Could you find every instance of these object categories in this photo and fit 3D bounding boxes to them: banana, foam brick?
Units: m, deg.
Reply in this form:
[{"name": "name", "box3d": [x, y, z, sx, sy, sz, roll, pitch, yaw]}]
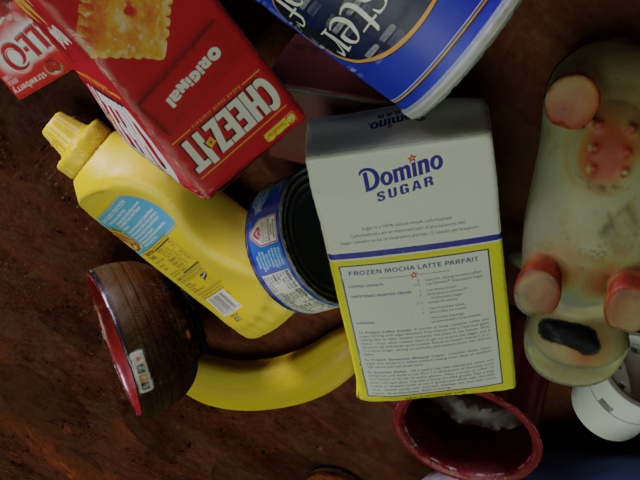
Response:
[{"name": "banana", "box3d": [-0.041, 0.095, 0.783, 0.198, 0.037, 0.069, -6, 129, 30]}, {"name": "foam brick", "box3d": [0.014, -0.074, 0.585, 0.078, 0.053, 0.051, 12, 135, 17]}]

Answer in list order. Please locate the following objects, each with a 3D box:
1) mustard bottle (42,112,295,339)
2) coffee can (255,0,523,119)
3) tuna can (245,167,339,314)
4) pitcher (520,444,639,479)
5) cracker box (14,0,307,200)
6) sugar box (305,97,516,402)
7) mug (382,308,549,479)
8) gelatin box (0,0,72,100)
[{"name": "mustard bottle", "box3d": [-0.096, -0.015, 0.687, 0.191, 0.058, 0.096, 39, 153, -12]}, {"name": "coffee can", "box3d": [0.018, -0.137, 0.487, 0.140, 0.102, 0.103, 35, 136, -8]}, {"name": "tuna can", "box3d": [-0.004, 0.001, 0.640, 0.034, 0.086, 0.086, -19, 121, 40]}, {"name": "pitcher", "box3d": [0.211, 0.196, 0.657, 0.243, 0.144, 0.149, -2, 123, 58]}, {"name": "cracker box", "box3d": [-0.118, -0.129, 0.520, 0.213, 0.072, 0.164, 52, 173, -24]}, {"name": "sugar box", "box3d": [0.053, 0.010, 0.575, 0.093, 0.048, 0.176, -6, 126, 7]}, {"name": "mug", "box3d": [0.091, 0.093, 0.684, 0.117, 0.081, 0.093, 10, 134, 17]}, {"name": "gelatin box", "box3d": [-0.171, -0.132, 0.635, 0.089, 0.030, 0.073, -18, 122, 37]}]
